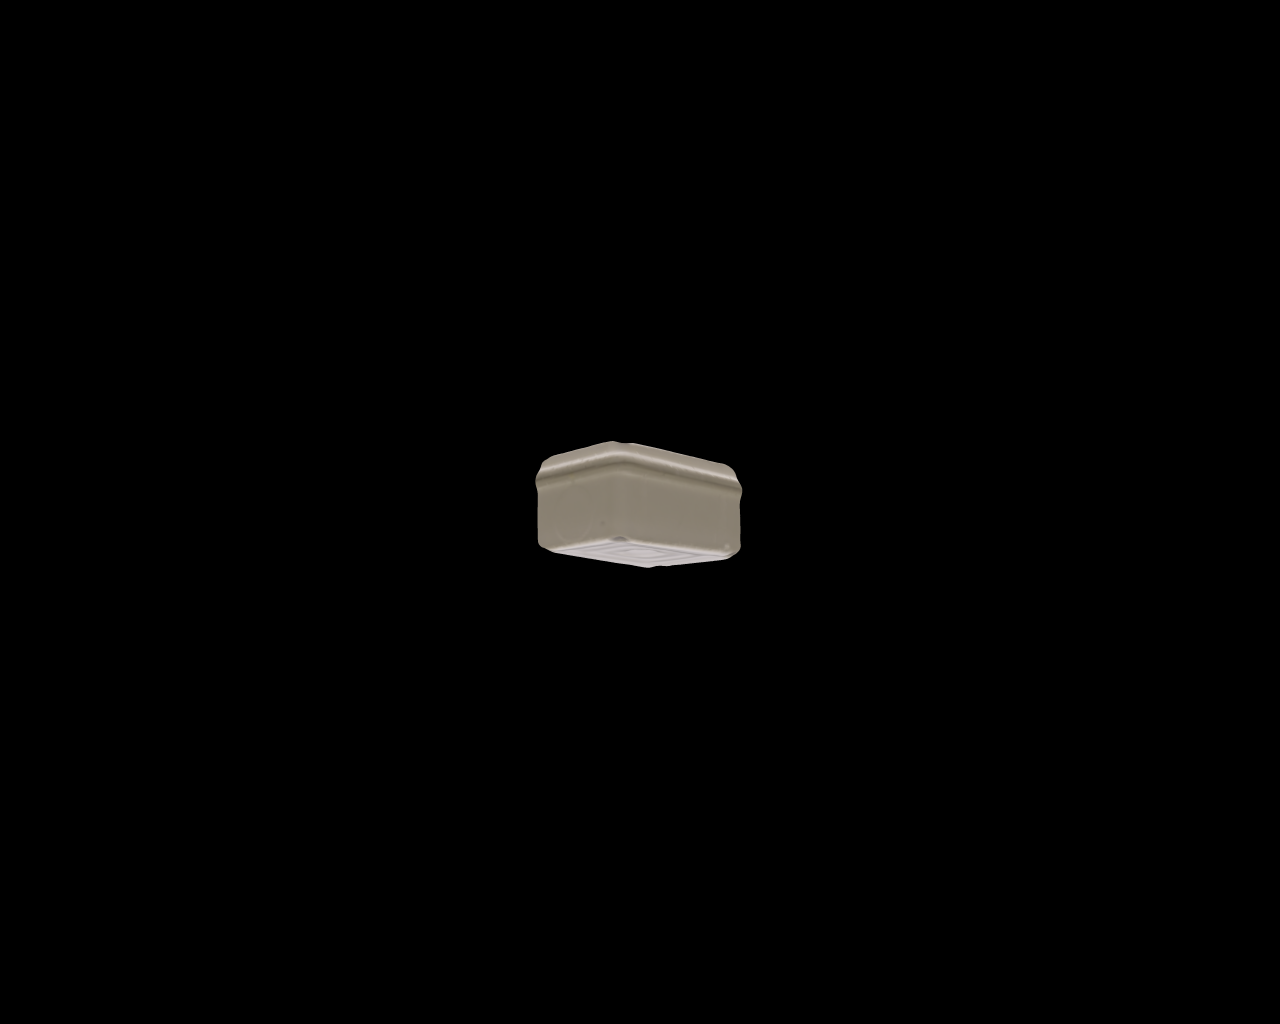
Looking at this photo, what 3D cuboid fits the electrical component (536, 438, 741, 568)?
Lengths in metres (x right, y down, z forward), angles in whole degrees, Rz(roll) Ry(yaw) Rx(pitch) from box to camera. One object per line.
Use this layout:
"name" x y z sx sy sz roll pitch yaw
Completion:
"electrical component" 0.001 -0.003 0.650 0.078 0.057 0.113 -10 -14 42
